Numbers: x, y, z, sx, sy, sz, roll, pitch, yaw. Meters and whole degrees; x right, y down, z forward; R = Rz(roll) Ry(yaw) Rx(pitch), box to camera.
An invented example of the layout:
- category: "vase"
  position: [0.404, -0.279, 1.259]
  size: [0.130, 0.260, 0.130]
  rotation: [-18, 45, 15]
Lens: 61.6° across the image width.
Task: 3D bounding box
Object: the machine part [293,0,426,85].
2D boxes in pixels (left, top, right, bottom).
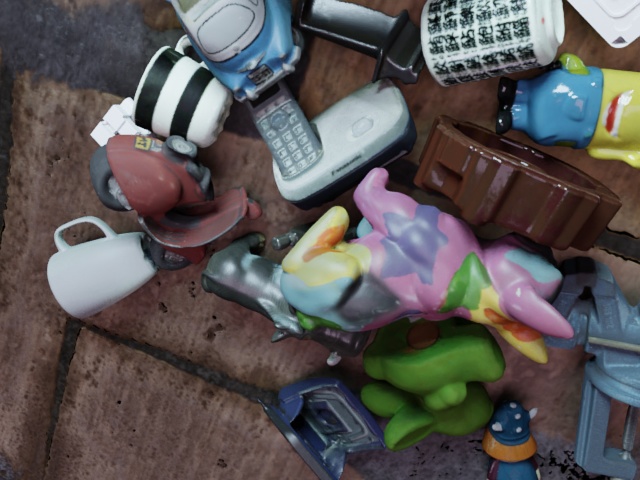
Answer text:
- category: "machine part"
  position: [0.039, -0.193, 0.507]
  size: [0.139, 0.084, 0.039]
  rotation: [25, 155, 10]

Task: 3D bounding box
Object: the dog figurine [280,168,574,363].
- category: "dog figurine"
  position: [0.098, 0.044, 0.468]
  size: [0.219, 0.108, 0.191]
  rotation: [36, 69, 24]

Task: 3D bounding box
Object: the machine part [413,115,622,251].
- category: "machine part"
  position: [0.169, -0.053, 0.477]
  size: [0.179, 0.179, 0.056]
  rotation: [22, 113, 2]

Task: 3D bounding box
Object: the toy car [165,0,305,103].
- category: "toy car"
  position: [-0.088, -0.211, 0.482]
  size: [0.109, 0.103, 0.161]
  rotation: [-27, 76, 22]

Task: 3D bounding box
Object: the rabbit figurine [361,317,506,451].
- category: "rabbit figurine"
  position: [0.128, 0.160, 0.574]
  size: [0.159, 0.121, 0.170]
  rotation: [-32, 121, -1]

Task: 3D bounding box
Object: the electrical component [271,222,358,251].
- category: "electrical component"
  position: [-0.001, -0.002, 0.575]
  size: [0.063, 0.094, 0.021]
  rotation: [18, 117, 44]

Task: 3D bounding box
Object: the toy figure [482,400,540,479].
- category: "toy figure"
  position: [0.220, 0.252, 0.624]
  size: [0.058, 0.064, 0.154]
  rotation: [4, 108, 48]

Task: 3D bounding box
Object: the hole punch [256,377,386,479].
- category: "hole punch"
  position: [0.004, 0.221, 0.633]
  size: [0.092, 0.116, 0.142]
  rotation: [-44, 106, -18]

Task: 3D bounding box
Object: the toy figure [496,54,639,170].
- category: "toy figure"
  position: [0.254, -0.121, 0.487]
  size: [0.180, 0.089, 0.082]
  rotation: [9, 138, 17]

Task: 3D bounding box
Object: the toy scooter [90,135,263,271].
- category: "toy scooter"
  position: [-0.139, -0.043, 0.562]
  size: [0.135, 0.075, 0.183]
  rotation: [-15, 137, 7]

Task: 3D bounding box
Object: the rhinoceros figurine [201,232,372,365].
- category: "rhinoceros figurine"
  position: [-0.033, 0.060, 0.576]
  size: [0.190, 0.112, 0.073]
  rotation: [26, 108, 9]

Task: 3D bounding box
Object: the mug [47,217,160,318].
- category: "mug"
  position: [-0.246, 0.023, 0.620]
  size: [0.107, 0.081, 0.109]
  rotation: [-20, 100, 4]

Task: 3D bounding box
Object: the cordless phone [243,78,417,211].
- category: "cordless phone"
  position: [-0.003, -0.136, 0.529]
  size: [0.147, 0.088, 0.184]
  rotation: [-31, 86, 18]

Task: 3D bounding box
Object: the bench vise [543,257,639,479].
- category: "bench vise"
  position: [0.295, 0.145, 0.548]
  size: [0.224, 0.129, 0.240]
  rotation: [3, 104, 11]
